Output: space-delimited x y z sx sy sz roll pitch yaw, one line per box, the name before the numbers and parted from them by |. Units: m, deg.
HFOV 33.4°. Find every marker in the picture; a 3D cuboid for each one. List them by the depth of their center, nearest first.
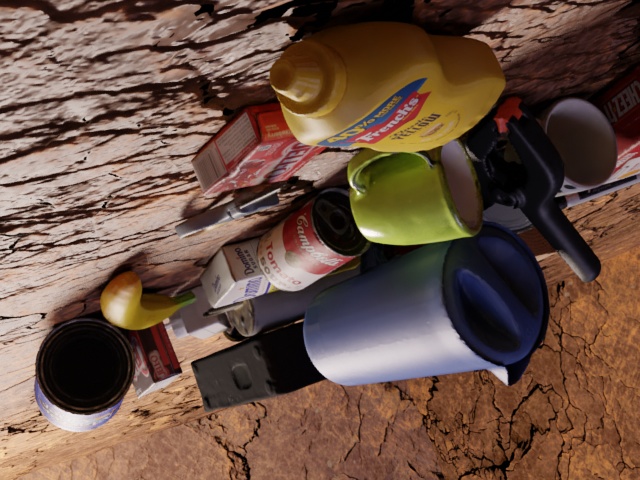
marker | 0.284 -0.052 1.111 0.121 0.020 0.020 -20 169 -2

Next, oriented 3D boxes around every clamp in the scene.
clamp | 0.166 -0.049 0.966 0.036 0.165 0.210 -56 143 -26

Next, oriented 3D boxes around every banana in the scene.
banana | -0.181 0.060 1.054 0.069 0.037 0.197 -40 170 3

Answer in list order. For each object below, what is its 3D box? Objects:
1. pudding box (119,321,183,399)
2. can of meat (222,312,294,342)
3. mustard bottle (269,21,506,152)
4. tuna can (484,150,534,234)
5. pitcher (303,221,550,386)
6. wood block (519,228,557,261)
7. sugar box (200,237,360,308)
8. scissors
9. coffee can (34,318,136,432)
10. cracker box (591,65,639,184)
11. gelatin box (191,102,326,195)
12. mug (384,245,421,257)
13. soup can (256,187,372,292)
pudding box | -0.192 0.121 1.180 0.039 0.090 0.114 -18 170 -21
can of meat | -0.070 0.078 1.295 0.102 0.057 0.084 -18 167 -17
mustard bottle | 0.032 -0.090 0.634 0.096 0.058 0.191 -28 167 31
tuna can | 0.189 -0.048 1.080 0.086 0.086 0.033 -27 -151 29
pitcher | 0.089 0.063 1.038 0.144 0.149 0.243 32 149 -25
wood block | 0.194 0.017 1.404 0.090 0.091 0.207 -9 164 -46
sugar box | -0.028 0.019 1.105 0.176 0.048 0.093 -18 167 -26
scissors | -0.045 -0.031 0.817 0.096 0.016 0.202 -22 -178 -35
coffee can | -0.258 0.149 1.161 0.102 0.103 0.140 -17 168 -19
cracker box | 0.358 -0.129 1.038 0.213 0.072 0.164 -16 166 -22
gelatin box | -0.034 -0.063 0.718 0.073 0.030 0.089 -13 168 -37
mug | 0.107 0.026 1.323 0.117 0.093 0.082 19 153 -4
soup can | -0.007 0.001 0.998 0.068 0.068 0.102 -12 167 -39
